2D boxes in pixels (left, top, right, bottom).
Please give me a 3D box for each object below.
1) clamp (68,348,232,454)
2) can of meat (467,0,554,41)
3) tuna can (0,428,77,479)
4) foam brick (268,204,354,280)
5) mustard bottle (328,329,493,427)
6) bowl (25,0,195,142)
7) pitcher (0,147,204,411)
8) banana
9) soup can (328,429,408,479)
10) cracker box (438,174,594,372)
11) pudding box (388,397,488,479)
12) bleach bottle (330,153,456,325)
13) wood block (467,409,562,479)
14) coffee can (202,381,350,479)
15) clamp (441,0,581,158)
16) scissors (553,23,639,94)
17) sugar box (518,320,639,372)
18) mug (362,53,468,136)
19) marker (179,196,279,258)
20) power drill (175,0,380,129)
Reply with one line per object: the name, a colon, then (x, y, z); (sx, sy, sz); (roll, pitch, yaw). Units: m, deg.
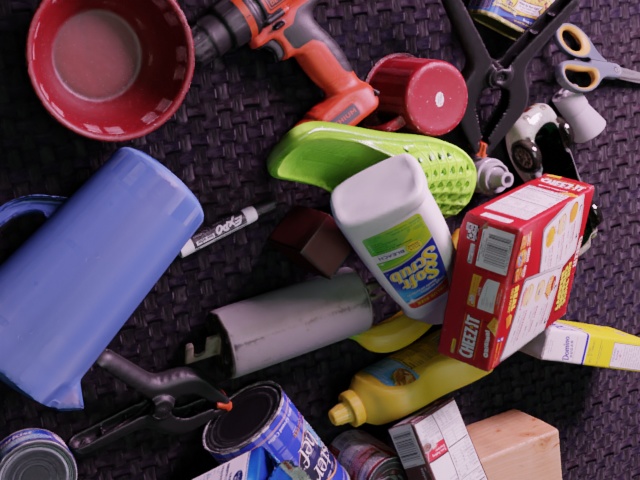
clamp: (-0.171, 0.157, 1.096); (0.171, 0.039, 0.120); (-6, 126, -29)
can of meat: (0.224, -0.278, 1.213); (0.102, 0.058, 0.084); (19, 93, -28)
tuna can: (-0.286, 0.233, 1.062); (0.086, 0.034, 0.086); (-5, 102, -26)
foam brick: (-0.007, 0.001, 1.137); (0.053, 0.078, 0.051); (42, 79, -29)
mustard bottle: (0.094, 0.161, 1.208); (0.191, 0.096, 0.058); (-23, 112, -22)
bowl: (-0.204, -0.175, 1.013); (0.161, 0.055, 0.162); (-5, 102, -26)
pitcher: (-0.232, 0.025, 1.006); (0.242, 0.145, 0.149); (-51, 129, -14)
banana: (0.115, 0.070, 1.235); (0.197, 0.037, 0.069); (-40, 117, -15)
soup can: (0.057, 0.260, 1.205); (0.068, 0.102, 0.068); (-5, 102, -27)
cracker box: (0.216, 0.029, 1.167); (0.213, 0.072, 0.164); (-24, 128, -53)
pudding box: (0.132, 0.240, 1.171); (0.089, 0.039, 0.113); (-19, 87, -50)
bleach bottle: (0.106, 0.018, 1.127); (0.103, 0.068, 0.250); (-25, 138, 13)
wood block: (0.180, 0.285, 1.281); (0.205, 0.090, 0.091); (-15, 106, -25)
coffee can: (-0.046, 0.237, 1.148); (0.102, 0.103, 0.140); (-42, 115, -15)
clamp: (0.205, -0.193, 1.193); (0.164, 0.036, 0.210); (-7, 122, -12)
scissors: (0.348, -0.224, 1.307); (0.201, 0.016, 0.096); (-16, 85, -40)
sugar box: (0.316, 0.126, 1.319); (0.176, 0.093, 0.048); (13, 93, -29)
mug: (0.097, -0.149, 1.158); (0.117, 0.082, 0.093); (-36, 114, -17)
marker: (-0.096, -0.016, 1.120); (0.121, 0.020, 0.020); (-27, 111, -20)
power drill: (-0.037, -0.180, 1.097); (0.184, 0.057, 0.187); (-38, 115, -12)
